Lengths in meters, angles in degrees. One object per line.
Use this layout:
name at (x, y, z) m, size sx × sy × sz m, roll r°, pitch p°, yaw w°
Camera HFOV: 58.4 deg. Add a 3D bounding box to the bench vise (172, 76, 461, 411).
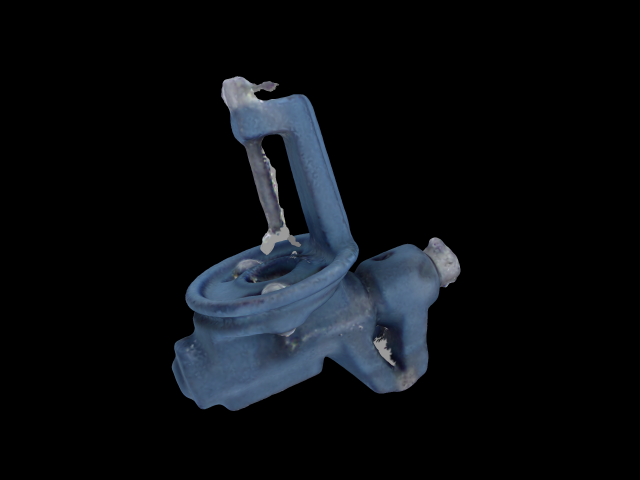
bench vise at (-0.004, 0.000, 0.409) m, size 0.208 × 0.220 × 0.121 m, roll -8°, pitch 13°, yaw -38°
